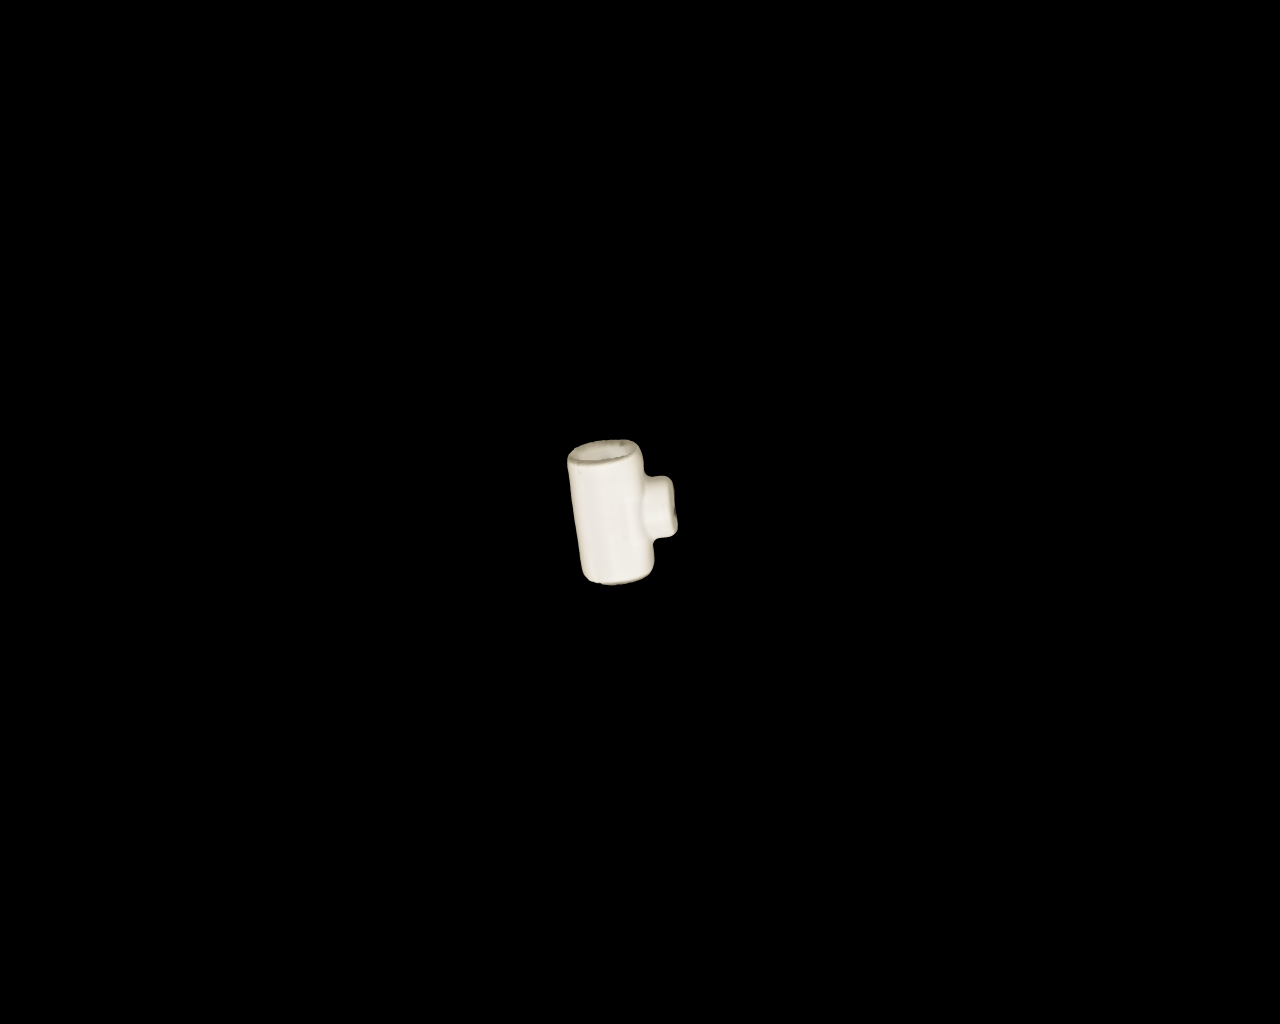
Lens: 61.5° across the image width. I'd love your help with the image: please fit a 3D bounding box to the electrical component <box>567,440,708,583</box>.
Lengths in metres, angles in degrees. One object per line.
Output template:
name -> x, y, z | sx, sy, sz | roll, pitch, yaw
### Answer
electrical component -> 0.001, -0.003, 0.650 | 0.079, 0.077, 0.043 | -7, 20, 2
